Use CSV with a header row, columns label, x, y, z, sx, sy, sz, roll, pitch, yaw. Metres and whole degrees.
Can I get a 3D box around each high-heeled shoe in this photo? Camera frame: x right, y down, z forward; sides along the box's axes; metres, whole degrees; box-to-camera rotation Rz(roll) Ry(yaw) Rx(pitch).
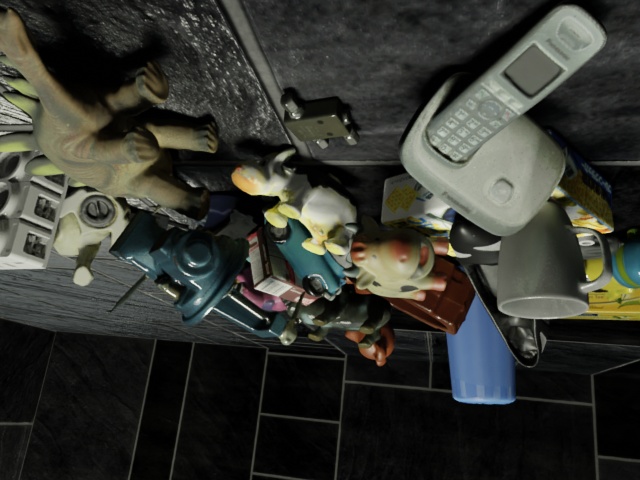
label,x,y,z,sx,sy,sz,roll,pitch,yaw
high-heeled shoe,0.209,0.067,0.628,0.086,0.145,0.248,-9,160,37

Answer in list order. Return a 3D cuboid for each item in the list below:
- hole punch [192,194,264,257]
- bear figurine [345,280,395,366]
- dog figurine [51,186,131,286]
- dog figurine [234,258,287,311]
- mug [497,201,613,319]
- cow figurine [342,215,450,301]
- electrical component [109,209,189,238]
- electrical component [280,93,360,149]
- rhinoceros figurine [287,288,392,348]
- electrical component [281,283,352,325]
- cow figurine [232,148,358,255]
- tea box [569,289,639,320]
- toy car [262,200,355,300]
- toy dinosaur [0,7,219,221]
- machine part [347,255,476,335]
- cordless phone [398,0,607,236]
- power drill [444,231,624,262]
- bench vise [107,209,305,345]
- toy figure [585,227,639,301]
label,x,y,z,sx,sy,sz,roll,pitch,yaw
hole punch,-0.142,-0.023,0.816,0.116,0.092,0.142,-29,151,8
bear figurine,0.081,0.134,1.020,0.132,0.196,0.120,4,166,10
dog figurine,-0.360,-0.039,0.839,0.121,0.172,0.191,50,180,-26
dog figurine,-0.075,0.097,1.059,0.219,0.108,0.192,23,163,-27
mug,0.224,0.014,0.524,0.081,0.107,0.109,16,155,-28
cow figurine,0.088,0.025,0.650,0.127,0.085,0.195,4,169,0
electrical component,-0.290,-0.016,0.921,0.119,0.048,0.075,21,158,-35
electrical component,0.000,-0.120,0.539,0.063,0.021,0.094,-3,160,26
rhinoceros figurine,0.018,0.100,0.854,0.190,0.112,0.073,14,147,12
electrical component,-0.024,0.064,0.939,0.115,0.134,0.058,-30,-173,9
cow figurine,-0.023,-0.060,0.649,0.167,0.098,0.068,39,154,-28
tea box,0.440,0.080,0.892,0.170,0.098,0.068,-5,160,27
toy car,-0.002,-0.002,0.746,0.103,0.161,0.109,-36,173,13
toy dinosaur,-0.214,-0.093,0.581,0.199,0.105,0.471,10,166,8
machine part,0.142,0.064,0.853,0.202,0.087,0.200,25,172,21
cordless phone,0.170,-0.097,0.446,0.146,0.089,0.184,33,139,-15
power drill,0.304,0.029,0.811,0.232,0.086,0.207,3,166,13
bench vise,-0.136,0.058,0.661,0.240,0.129,0.224,37,148,-19
toy figure,0.437,0.032,0.775,0.089,0.082,0.180,28,166,-7
